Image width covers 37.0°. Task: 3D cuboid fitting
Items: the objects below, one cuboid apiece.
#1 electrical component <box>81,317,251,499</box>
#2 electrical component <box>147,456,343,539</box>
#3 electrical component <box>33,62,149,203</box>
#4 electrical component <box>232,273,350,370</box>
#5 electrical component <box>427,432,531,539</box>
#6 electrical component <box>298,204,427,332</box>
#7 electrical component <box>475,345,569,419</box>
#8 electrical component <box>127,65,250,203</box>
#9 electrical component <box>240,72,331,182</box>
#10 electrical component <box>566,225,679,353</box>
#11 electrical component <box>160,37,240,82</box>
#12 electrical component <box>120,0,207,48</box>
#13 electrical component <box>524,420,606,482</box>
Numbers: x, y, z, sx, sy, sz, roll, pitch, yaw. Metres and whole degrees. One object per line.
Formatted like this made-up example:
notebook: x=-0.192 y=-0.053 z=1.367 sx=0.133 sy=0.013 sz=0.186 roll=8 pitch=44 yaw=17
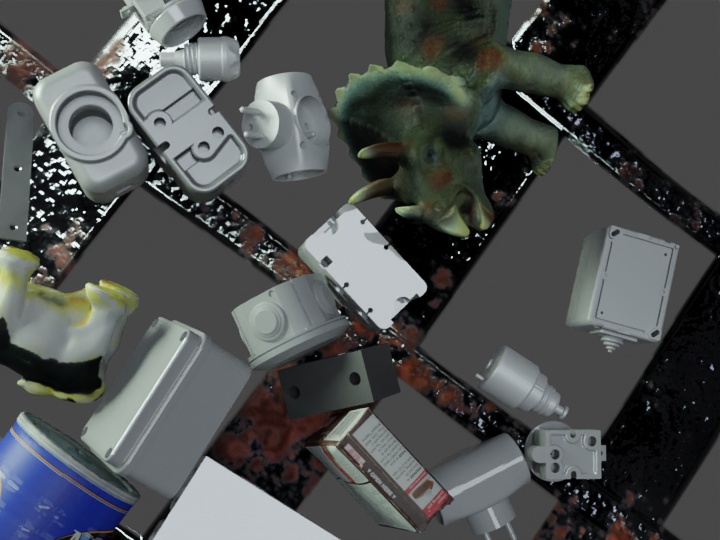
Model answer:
electrical component: x=-0.141 y=0.097 z=0.776 sx=0.057 sy=0.078 sz=0.113 roll=38 pitch=78 yaw=-29
electrical component: x=-0.065 y=0.229 z=0.791 sx=0.186 sy=0.060 sz=0.105 roll=33 pitch=79 yaw=-5
electrical component: x=-0.200 y=-0.103 z=0.804 sx=0.054 sy=0.059 sz=0.095 roll=-30 pitch=90 yaw=-12
electrical component: x=-0.052 y=0.039 z=0.805 sx=0.080 sy=0.080 sz=0.051 roll=-24 pitch=83 yaw=-12
electrical component: x=0.096 y=0.178 z=0.834 sx=0.077 sy=0.043 sz=0.079 roll=-24 pitch=89 yaw=-12
electrical component: x=0.000 y=0.000 z=0.830 sx=0.050 sy=0.056 sz=0.089 roll=-43 pitch=92 yaw=-12
electrical component: x=0.130 y=0.093 z=0.852 sx=0.078 sy=0.040 sz=0.040 roll=33 pitch=79 yaw=-5
electrical component: x=-0.130 y=-0.100 z=0.816 sx=0.054 sy=0.059 sz=0.095 roll=-39 pitch=91 yaw=-12
electrical component: x=-0.063 y=-0.110 z=0.824 sx=0.079 sy=0.044 sz=0.077 roll=-3 pitch=82 yaw=-55
electrical component: x=0.207 y=0.020 z=0.863 sx=0.062 sy=0.061 sz=0.096 roll=15 pitch=81 yaw=-8
electrical component: x=-0.125 y=-0.164 z=0.837 sx=0.061 sy=0.035 sz=0.035 roll=-2 pitch=84 yaw=-9
electrical component: x=-0.151 y=-0.206 z=0.832 sx=0.066 sy=0.048 sz=0.055 roll=-34 pitch=83 yaw=-12
electrical component: x=0.157 y=0.143 z=0.843 sx=0.066 sy=0.055 sz=0.048 roll=2 pitch=84 yaw=-10
